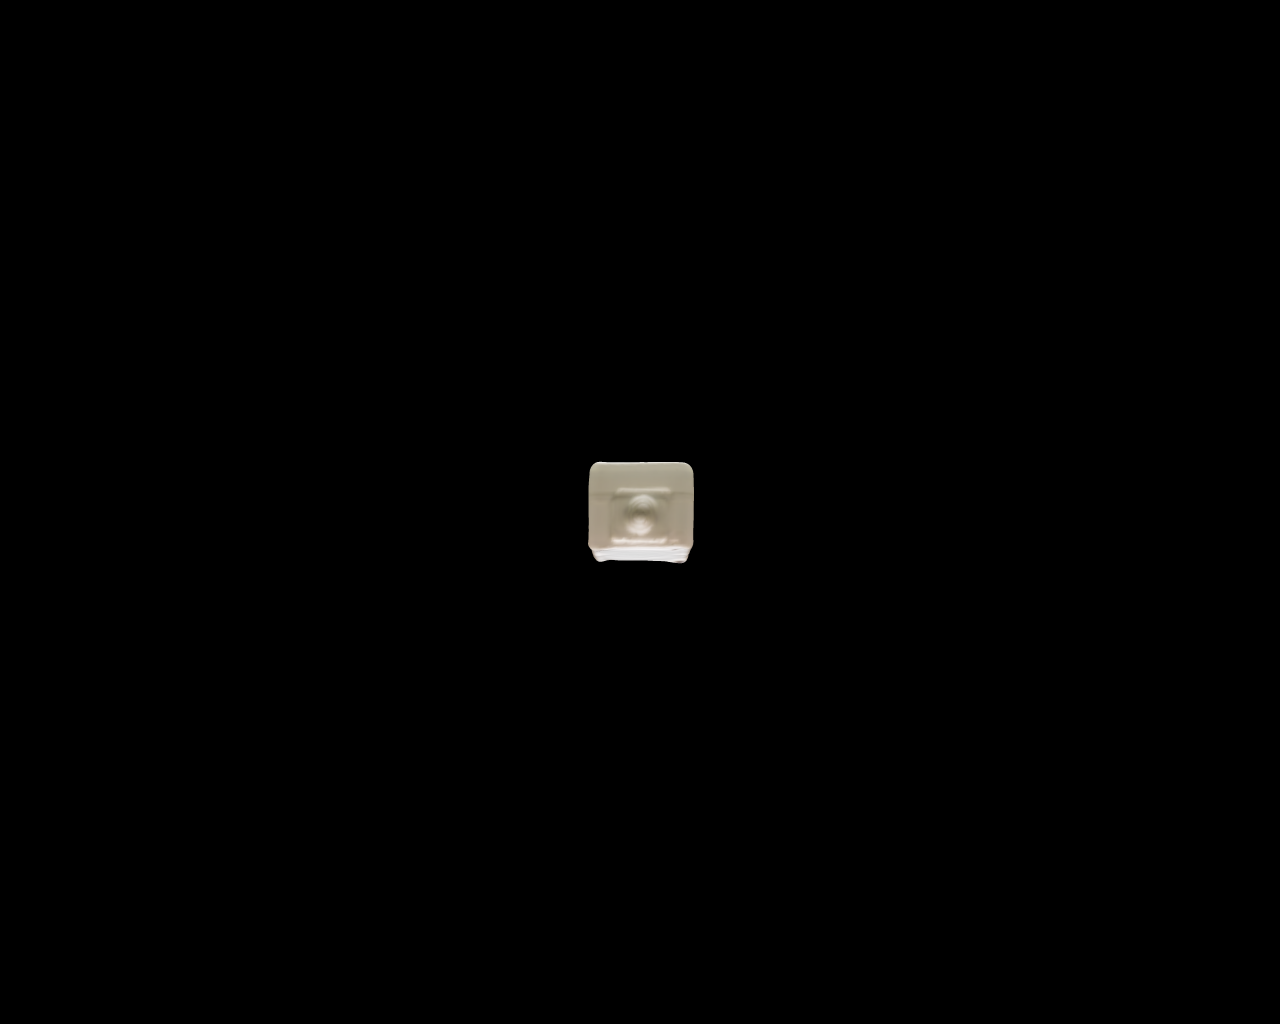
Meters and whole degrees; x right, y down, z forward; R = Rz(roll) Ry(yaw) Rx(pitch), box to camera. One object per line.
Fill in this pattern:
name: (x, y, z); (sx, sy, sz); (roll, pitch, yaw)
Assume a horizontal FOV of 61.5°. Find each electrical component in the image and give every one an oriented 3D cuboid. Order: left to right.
electrical component: (0.001, -0.003, 0.650); (0.062, 0.061, 0.096); (0, -9, 0)
